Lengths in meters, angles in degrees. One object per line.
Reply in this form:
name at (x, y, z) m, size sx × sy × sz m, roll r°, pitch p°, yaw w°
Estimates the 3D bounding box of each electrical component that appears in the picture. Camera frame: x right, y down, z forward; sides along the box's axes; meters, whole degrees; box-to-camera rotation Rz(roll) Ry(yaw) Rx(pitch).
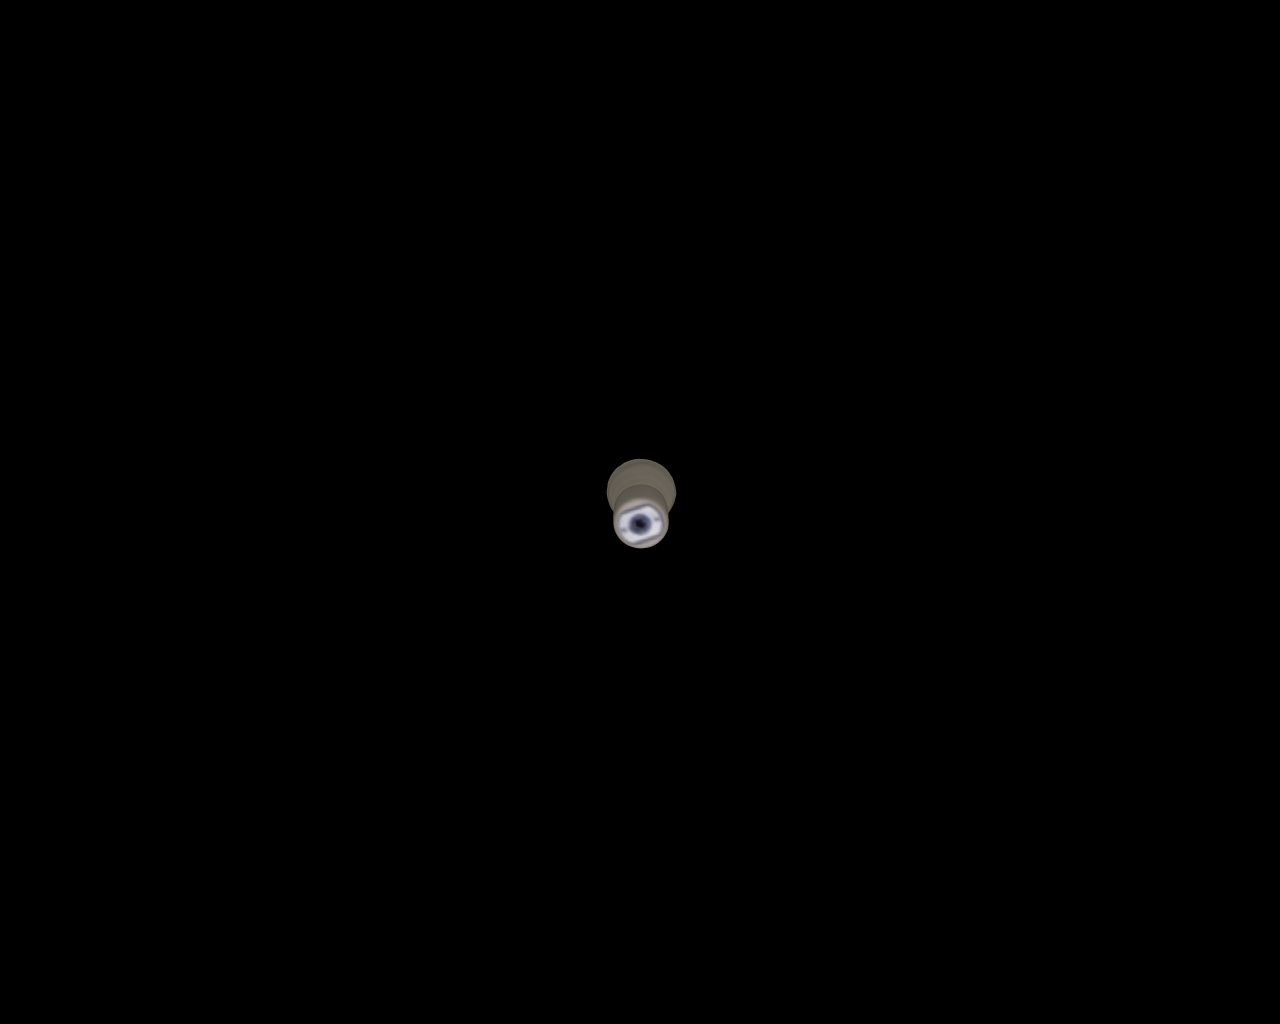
electrical component at (0.001, -0.003, 0.650) m, size 0.044 × 0.044 × 0.065 m, roll 0°, pitch 19°, yaw 0°
